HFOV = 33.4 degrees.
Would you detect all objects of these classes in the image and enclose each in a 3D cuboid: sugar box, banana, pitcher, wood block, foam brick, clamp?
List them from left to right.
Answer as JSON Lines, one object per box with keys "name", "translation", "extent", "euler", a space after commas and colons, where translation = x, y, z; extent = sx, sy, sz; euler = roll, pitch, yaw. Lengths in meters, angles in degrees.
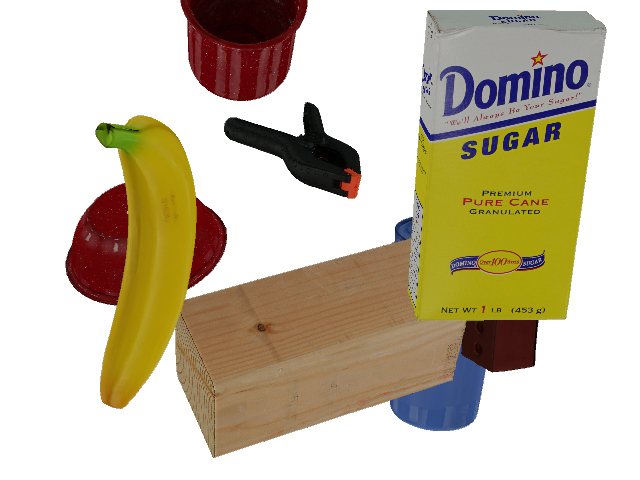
{"name": "banana", "translation": [-0.097, 0.006, 0.583], "extent": [0.037, 0.198, 0.069], "euler": [32, 45, 29]}
{"name": "clamp", "translation": [-0.023, -0.097, 1.134], "extent": [0.120, 0.039, 0.172], "euler": [-15, 38, -23]}
{"name": "wood block", "translation": [-0.001, 0.079, 0.831], "extent": [0.205, 0.090, 0.091], "euler": [-14, 46, -19]}
{"name": "pitcher", "translation": [0.136, 0.099, 1.262], "extent": [0.149, 0.243, 0.145], "euler": [7, 19, 10]}
{"name": "sugar box", "translation": [0.102, -0.040, 0.608], "extent": [0.093, 0.176, 0.048], "euler": [-1, 27, -4]}
{"name": "foam brick", "translation": [0.169, 0.078, 1.004], "extent": [0.051, 0.078, 0.053], "euler": [-7, 18, -28]}

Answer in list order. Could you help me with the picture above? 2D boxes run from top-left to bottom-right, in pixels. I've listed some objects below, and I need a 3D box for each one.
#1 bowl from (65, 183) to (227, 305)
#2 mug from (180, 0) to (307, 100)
{"name": "bowl", "translation": [-0.175, -0.010, 1.034], "extent": [0.162, 0.055, 0.162], "euler": [-6, 40, 5]}
{"name": "mug", "translation": [-0.053, -0.169, 0.818], "extent": [0.093, 0.117, 0.081], "euler": [36, -24, 10]}
